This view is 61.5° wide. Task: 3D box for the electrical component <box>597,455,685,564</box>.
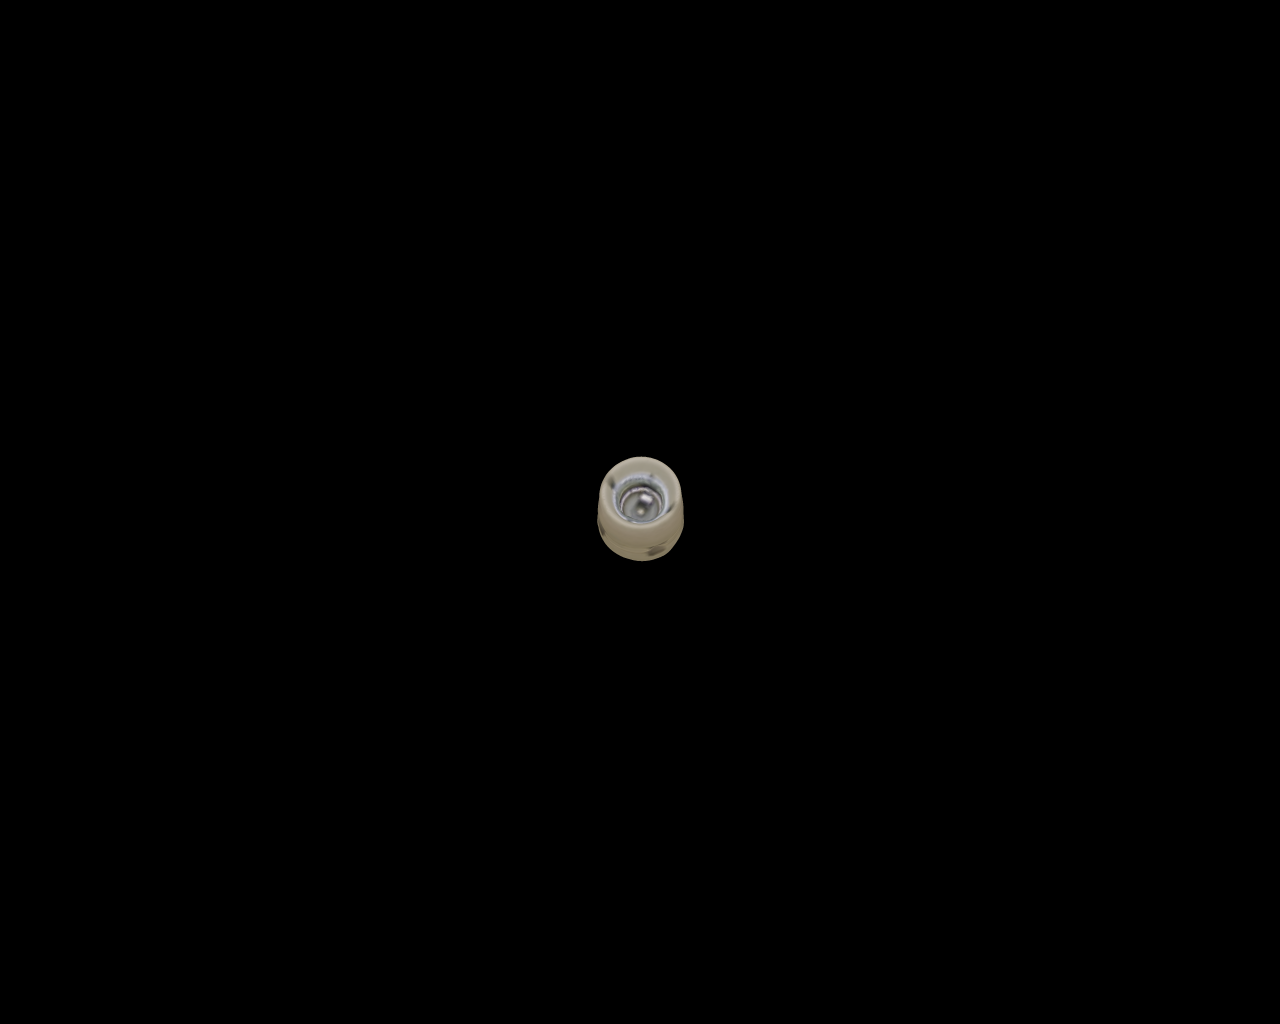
[{"bbox_3d":[0.001,-0.003,0.650,0.055,0.055,0.047,0,-24,0],"label":"electrical component"}]
